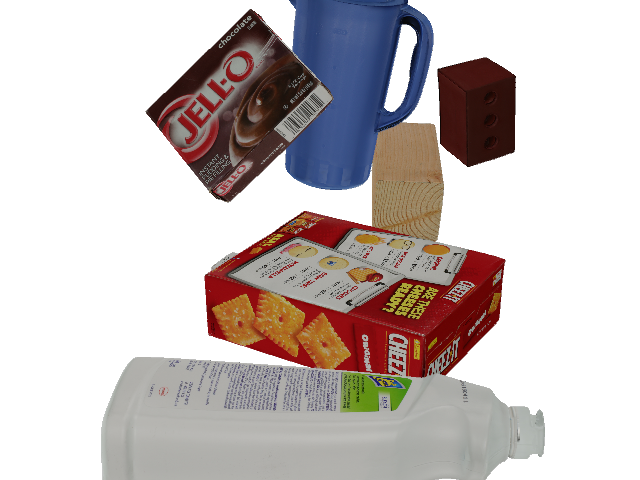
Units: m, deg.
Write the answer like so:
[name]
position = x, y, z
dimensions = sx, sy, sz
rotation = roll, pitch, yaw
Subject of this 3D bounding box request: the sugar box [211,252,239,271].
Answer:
[sugar box]
position = -0.034, 0.079, 1.158
dimensions = 0.176, 0.093, 0.048
rotation = 19, 38, 31

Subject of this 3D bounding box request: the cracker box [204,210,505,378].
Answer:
[cracker box]
position = 0.031, 0.051, 0.940
dimensions = 0.214, 0.072, 0.163
rotation = 14, 29, 29

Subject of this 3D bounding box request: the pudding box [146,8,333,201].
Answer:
[pudding box]
position = -0.059, -0.098, 0.780
dimensions = 0.113, 0.090, 0.039
rotation = -43, -26, 4

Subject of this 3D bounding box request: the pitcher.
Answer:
[pitcher]
position = 0.033, -0.187, 1.292
dimensions = 0.144, 0.243, 0.149
rotation = -5, 28, -24

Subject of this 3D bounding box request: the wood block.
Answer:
[wood block]
position = 0.120, -0.087, 1.504
dimensions = 0.091, 0.090, 0.206
rotation = 3, 29, 0

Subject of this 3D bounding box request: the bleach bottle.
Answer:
[bleach bottle]
position = 0.005, 0.114, 0.630
dimensions = 0.251, 0.068, 0.102
rotation = 2, 20, 2

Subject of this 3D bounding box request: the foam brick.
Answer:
[foam brick]
position = 0.141, -0.117, 0.960
dimensions = 0.053, 0.078, 0.051
rotation = -18, 34, -16
